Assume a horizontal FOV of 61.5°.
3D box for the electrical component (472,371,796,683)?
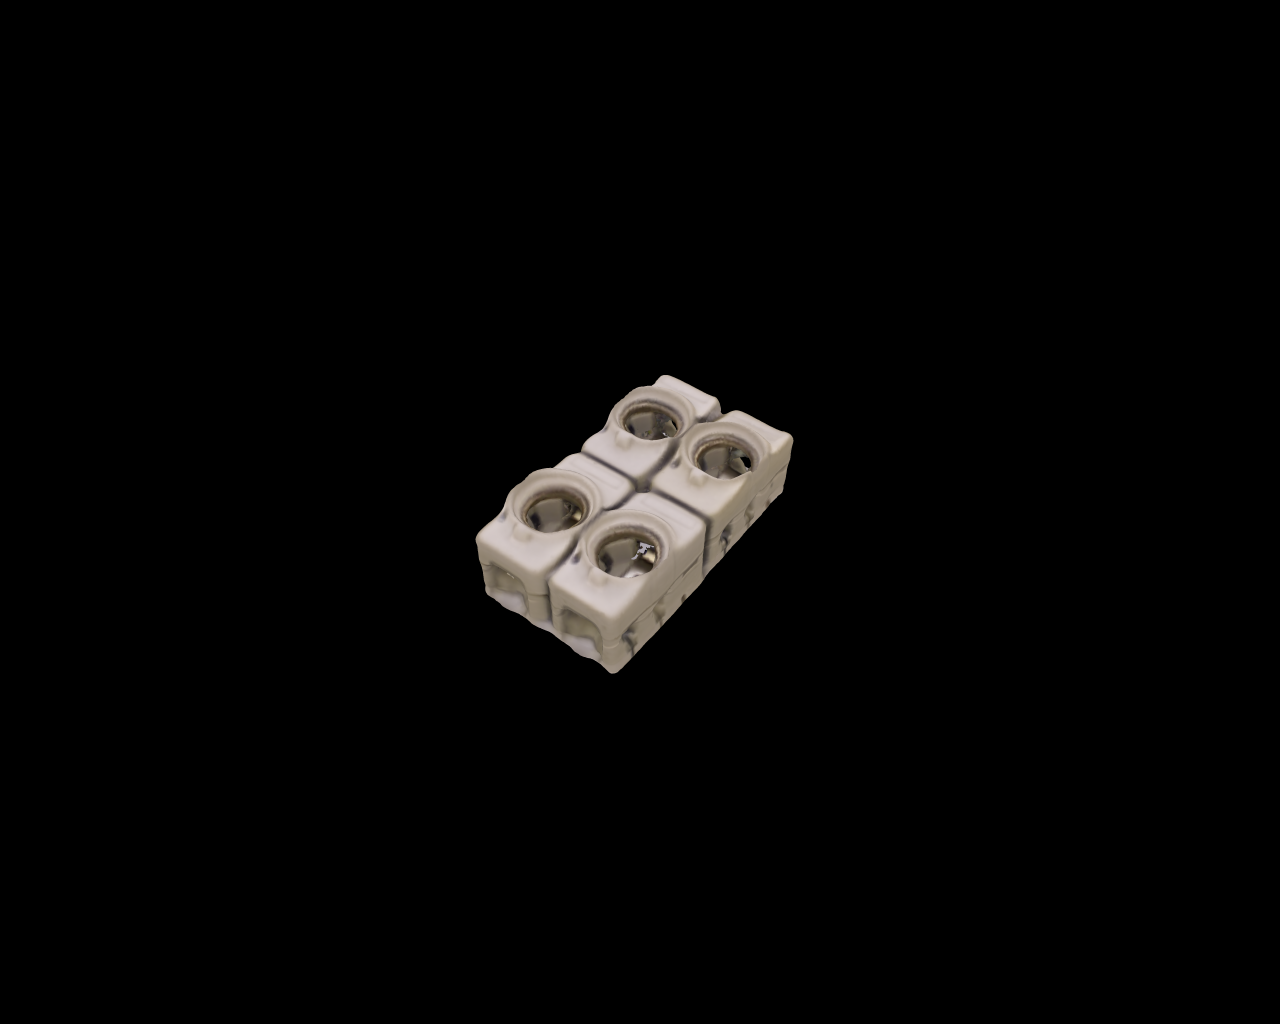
[{"bbox_3d":[0.001,-0.003,0.650,0.105,0.060,0.186,30,54,24],"label":"electrical component"}]
